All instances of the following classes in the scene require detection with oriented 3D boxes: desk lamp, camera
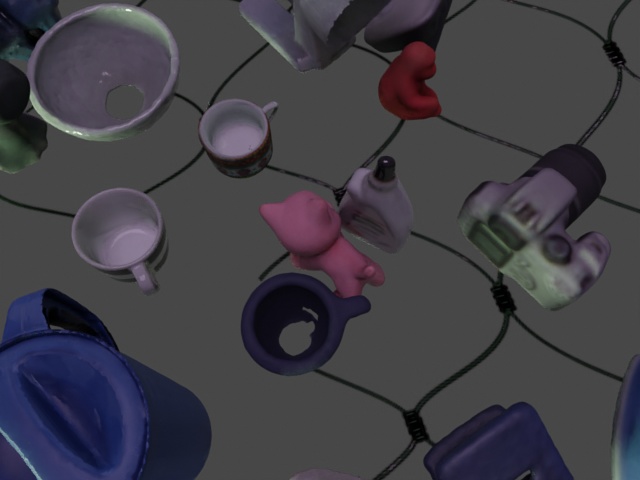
[{"bbox_3d":[-0.007,-0.273,0.598,0.118,0.213,0.203,-42,75,-11],"label":"desk lamp"},{"bbox_3d":[0.234,-0.026,0.569,0.137,0.101,0.143,-41,75,-11],"label":"camera"}]

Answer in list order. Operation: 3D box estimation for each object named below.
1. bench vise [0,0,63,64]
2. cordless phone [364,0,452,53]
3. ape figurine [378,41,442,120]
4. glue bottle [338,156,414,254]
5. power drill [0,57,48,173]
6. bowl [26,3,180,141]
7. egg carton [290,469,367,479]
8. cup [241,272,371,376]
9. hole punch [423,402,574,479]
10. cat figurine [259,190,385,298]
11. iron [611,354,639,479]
[{"bbox_3d":[-0.380,-0.251,0.598,0.121,0.220,0.207,30,75,11],"label":"bench vise"},{"bbox_3d":[0.107,-0.304,0.621,0.094,0.185,0.148,13,72,6],"label":"cordless phone"},{"bbox_3d":[0.103,-0.179,0.628,0.076,0.092,0.078,7,72,4],"label":"ape figurine"},{"bbox_3d":[0.055,-0.038,0.539,0.078,0.173,0.037,24,74,10],"label":"glue bottle"},{"bbox_3d":[-0.378,-0.154,0.571,0.229,0.208,0.076,20,73,8],"label":"power drill"},{"bbox_3d":[-0.232,-0.176,0.645,0.167,0.075,0.167,0,71,1],"label":"bowl"},{"bbox_3d":[0.036,0.263,0.494,0.150,0.069,0.107,11,72,5],"label":"egg carton"},{"bbox_3d":[-0.011,0.082,0.542,0.118,0.095,0.091,-16,72,-4],"label":"cup"},{"bbox_3d":[0.160,0.205,0.499,0.109,0.091,0.101,-33,74,-9],"label":"hole punch"},{"bbox_3d":[0.005,0.002,0.557,0.127,0.118,0.067,40,77,13],"label":"cat figurine"},{"bbox_3d":[0.322,0.215,0.465,0.118,0.141,0.258,-6,71,0],"label":"iron"}]
